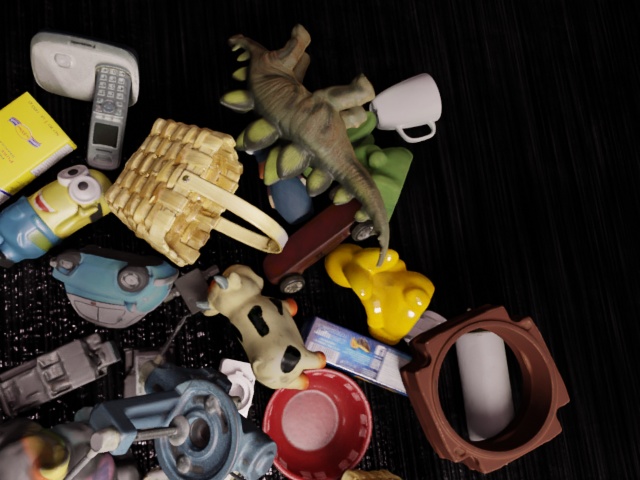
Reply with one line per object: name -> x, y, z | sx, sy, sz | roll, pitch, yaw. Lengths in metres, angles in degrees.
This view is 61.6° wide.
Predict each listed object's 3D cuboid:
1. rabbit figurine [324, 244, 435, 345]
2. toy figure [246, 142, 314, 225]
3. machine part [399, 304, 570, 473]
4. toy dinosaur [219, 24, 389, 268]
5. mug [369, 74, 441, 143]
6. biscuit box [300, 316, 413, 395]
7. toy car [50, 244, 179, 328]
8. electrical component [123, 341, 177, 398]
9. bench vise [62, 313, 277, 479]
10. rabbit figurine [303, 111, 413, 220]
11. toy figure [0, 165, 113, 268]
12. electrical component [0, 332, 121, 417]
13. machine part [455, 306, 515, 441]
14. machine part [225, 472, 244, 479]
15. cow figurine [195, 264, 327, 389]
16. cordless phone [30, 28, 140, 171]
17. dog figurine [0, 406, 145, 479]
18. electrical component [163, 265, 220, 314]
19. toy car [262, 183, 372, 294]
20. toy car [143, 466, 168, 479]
rabbit figurine -> 0.077, 0.067, 0.814 | 0.173, 0.162, 0.122 | 36, 85, 13
toy figure -> -0.064, -0.099, 0.844 | 0.064, 0.058, 0.154 | -24, 81, -27
machine part -> 0.235, 0.208, 0.772 | 0.201, 0.087, 0.201 | -22, 85, -12
toy dinosaur -> -0.019, -0.165, 0.785 | 0.198, 0.105, 0.472 | -37, 64, -10
mug -> 0.144, -0.216, 0.915 | 0.107, 0.081, 0.109 | -17, 90, -6
biscuit box -> 0.063, 0.179, 0.821 | 0.203, 0.063, 0.059 | 24, 75, -9
toy car -> -0.282, 0.068, 0.733 | 0.162, 0.109, 0.102 | 10, 95, -4
electrical component -> -0.233, 0.202, 0.746 | 0.075, 0.048, 0.119 | -6, 81, -15
bench vise -> -0.169, 0.196, 0.610 | 0.224, 0.240, 0.129 | 39, 99, 28
rabbit figurine -> 0.056, -0.126, 0.854 | 0.170, 0.121, 0.159 | 20, 71, 5
toy figure -> -0.370, -0.034, 0.740 | 0.180, 0.089, 0.082 | -39, 96, -9
electrical component -> -0.329, 0.168, 0.692 | 0.134, 0.115, 0.058 | -24, 88, -16
machine part -> 0.263, 0.229, 0.857 | 0.079, 0.079, 0.243 | -4, 82, -16
machine part -> -0.165, 0.302, 0.751 | 0.139, 0.039, 0.084 | 40, 81, -7
cow figurine -> -0.089, 0.115, 0.745 | 0.127, 0.085, 0.195 | 10, 39, -47
cordless phone -> -0.345, -0.200, 0.785 | 0.147, 0.089, 0.184 | 9, 96, -13
dog figurine -> -0.296, 0.283, 0.626 | 0.108, 0.219, 0.191 | -39, 90, -15
electrical component -> -0.184, 0.078, 0.796 | 0.094, 0.021, 0.063 | -28, 88, -18
toy car -> -0.002, -0.002, 0.799 | 0.202, 0.053, 0.089 | -38, 58, 14
toy car -> -0.184, 0.394, 0.701 | 0.074, 0.056, 0.201 | -10, 89, 2
